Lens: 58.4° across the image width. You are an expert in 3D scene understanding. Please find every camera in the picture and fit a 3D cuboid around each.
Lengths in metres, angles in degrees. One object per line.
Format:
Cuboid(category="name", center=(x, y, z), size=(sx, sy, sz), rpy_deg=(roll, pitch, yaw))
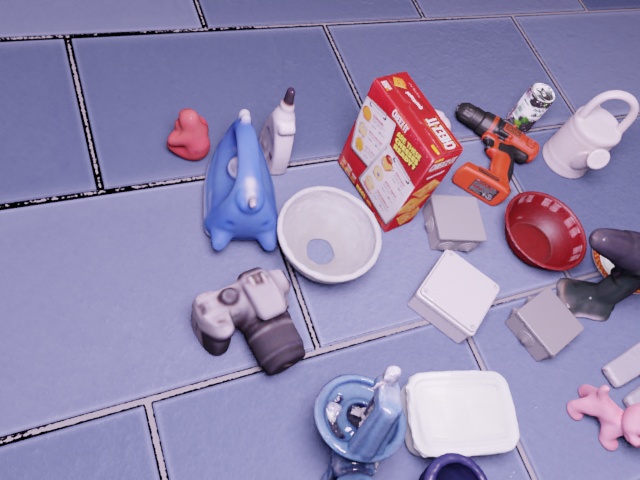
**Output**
Cuboid(category="camera", center=(-0.088, 0.119, 0.794), size=(0.143, 0.100, 0.136), rpy_deg=(-22, 70, -26))

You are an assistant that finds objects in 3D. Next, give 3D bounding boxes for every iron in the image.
Cuboid(category="iron", center=(-0.120, -0.115, 0.891), size=(0.119, 0.141, 0.258), rpy_deg=(0, 62, -16))

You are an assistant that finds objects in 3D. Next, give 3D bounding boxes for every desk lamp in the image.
Cuboid(category="desk lamp", center=(0.600, 0.178, 0.898), size=(0.204, 0.213, 0.118), rpy_deg=(-22, 70, -26))

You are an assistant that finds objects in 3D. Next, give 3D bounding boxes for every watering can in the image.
Cuboid(category="watering can", center=(0.528, -0.205, 1.102), size=(0.101, 0.194, 0.173), rpy_deg=(1, 61, -15))

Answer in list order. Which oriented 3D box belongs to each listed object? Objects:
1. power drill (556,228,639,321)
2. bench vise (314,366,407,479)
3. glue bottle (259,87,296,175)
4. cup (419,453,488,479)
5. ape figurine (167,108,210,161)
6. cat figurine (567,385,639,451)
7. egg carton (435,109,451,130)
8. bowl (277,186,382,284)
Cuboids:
Cuboid(category="power drill", center=(0.487, 0.058, 0.935), size=(0.230, 0.208, 0.075), rpy_deg=(8, 60, -12))
Cuboid(category="bench vise", center=(0.066, 0.248, 0.697), size=(0.122, 0.219, 0.207), rpy_deg=(-8, 64, -20))
Cuboid(category="glue bottle", center=(-0.062, -0.183, 0.927), size=(0.037, 0.173, 0.078), rpy_deg=(-10, 65, -21))
Cuboid(category="cup", center=(0.163, 0.346, 0.745), size=(0.092, 0.095, 0.117), rpy_deg=(7, 60, -13))
Cuboid(category="ape figurine", center=(-0.211, -0.178, 0.928), size=(0.078, 0.092, 0.076), rpy_deg=(-27, 72, -27))
Cuboid(category="cat figurine", center=(0.463, 0.266, 0.865), size=(0.127, 0.117, 0.067), rpy_deg=(41, 59, 8))
Cuboid(category="egg carton", center=(0.172, -0.202, 1.068), size=(0.150, 0.069, 0.107), rpy_deg=(15, 59, -8))
Cuboid(category="bowl", center=(0.008, 0.003, 0.902), size=(0.168, 0.074, 0.167), rpy_deg=(7, 60, -12))
